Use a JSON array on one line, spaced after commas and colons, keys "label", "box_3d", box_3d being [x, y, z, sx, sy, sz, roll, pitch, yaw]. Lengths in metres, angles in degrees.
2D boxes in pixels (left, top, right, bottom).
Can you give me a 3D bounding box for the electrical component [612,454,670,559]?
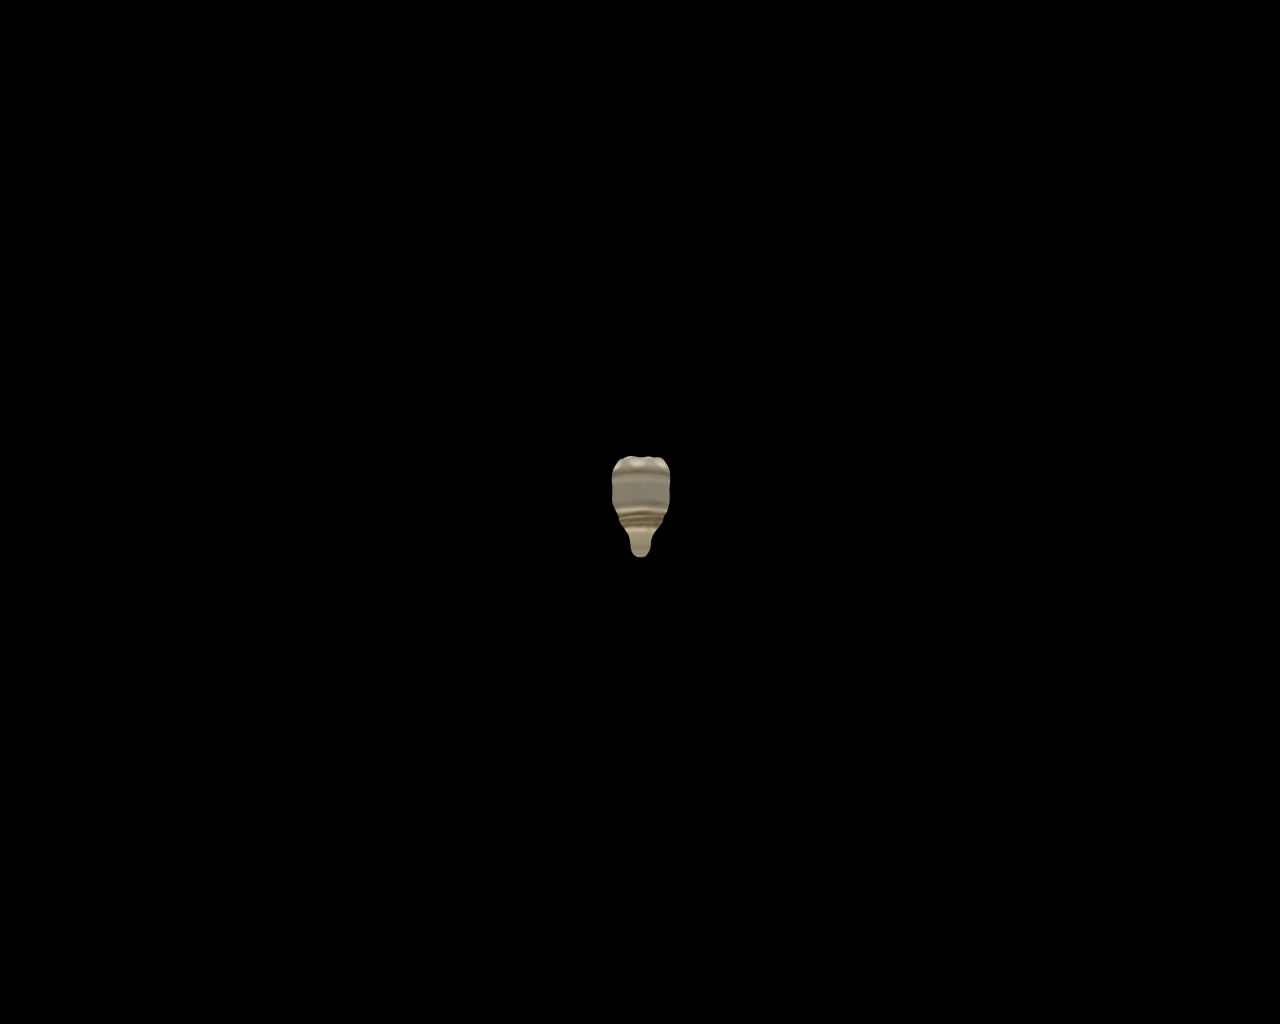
[{"label": "electrical component", "box_3d": [0.001, -0.003, 0.650, 0.035, 0.061, 0.035, 0, -7, 0]}]
